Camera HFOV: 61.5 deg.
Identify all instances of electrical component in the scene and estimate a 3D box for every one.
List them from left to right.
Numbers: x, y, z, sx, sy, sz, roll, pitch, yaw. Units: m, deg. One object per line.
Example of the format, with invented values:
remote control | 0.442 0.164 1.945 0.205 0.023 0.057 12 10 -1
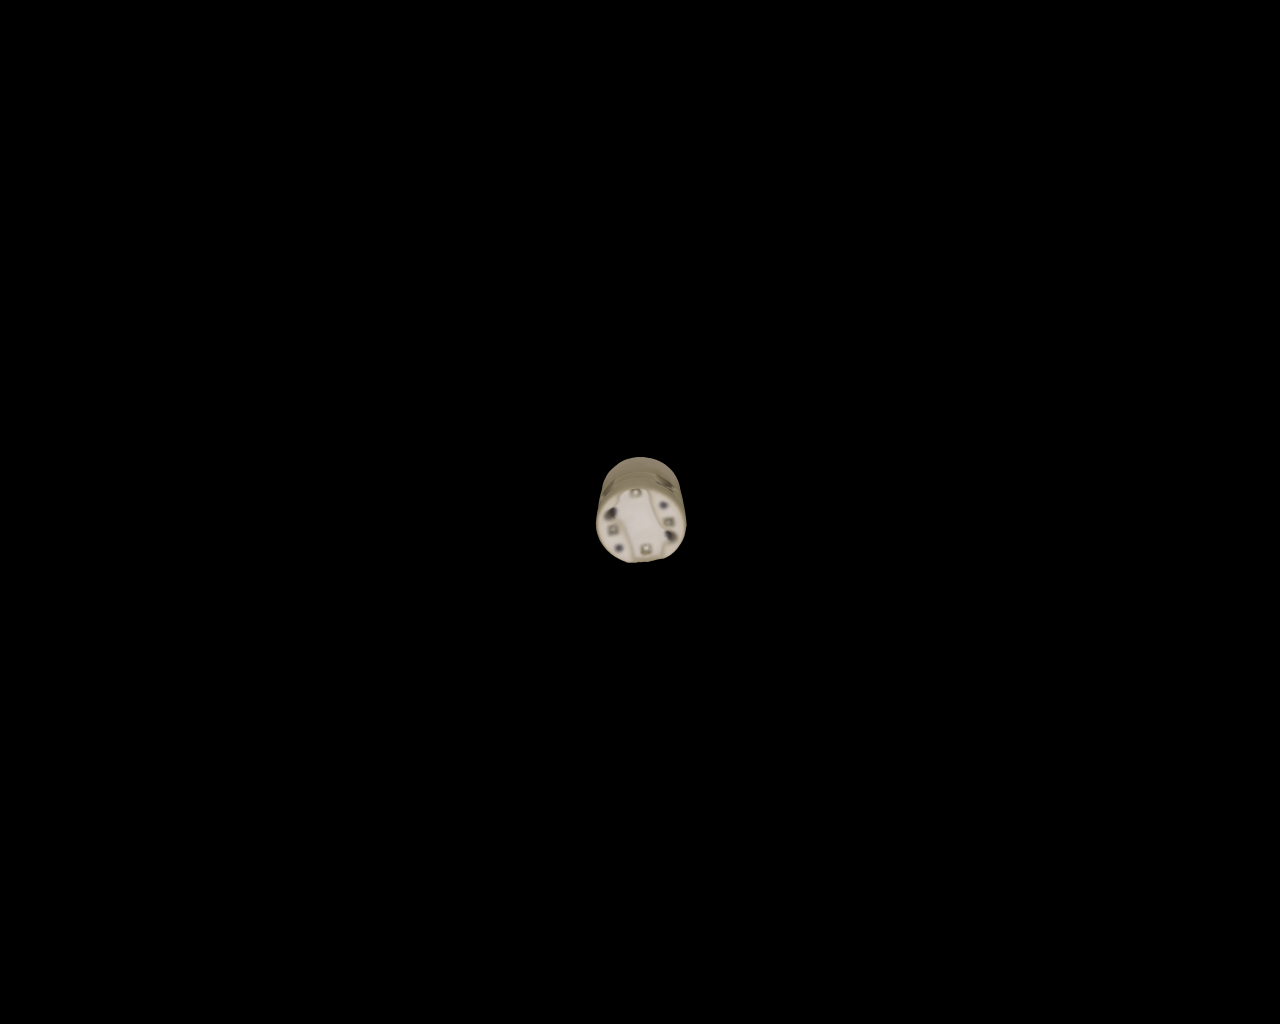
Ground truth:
electrical component | 0.001 -0.003 0.650 0.055 0.055 0.047 0 30 0
